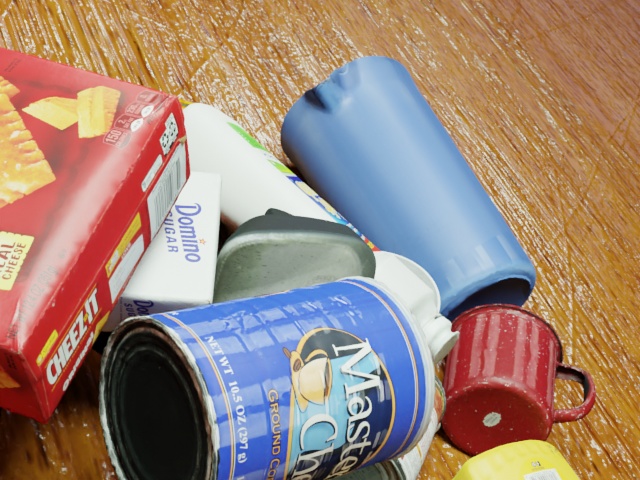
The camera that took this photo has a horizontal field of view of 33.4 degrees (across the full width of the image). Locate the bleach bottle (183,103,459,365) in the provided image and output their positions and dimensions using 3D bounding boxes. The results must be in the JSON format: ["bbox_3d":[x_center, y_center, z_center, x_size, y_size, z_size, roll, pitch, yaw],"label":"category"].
[{"bbox_3d":[-0.005,0.001,0.758,0.251,0.068,0.102,39,3,22],"label":"bleach bottle"}]

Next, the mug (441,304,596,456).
[{"bbox_3d":[0.144,0.110,0.789,0.117,0.093,0.081,8,36,9],"label":"mug"}]

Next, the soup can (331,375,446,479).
[{"bbox_3d":[0.038,0.128,0.698,0.068,0.069,0.102,35,31,3],"label":"soup can"}]

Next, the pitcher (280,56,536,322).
[{"bbox_3d":[0.079,-0.027,0.911,0.149,0.145,0.243,-9,53,-32],"label":"pitcher"}]

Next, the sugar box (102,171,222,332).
[{"bbox_3d":[-0.145,0.001,0.586,0.176,0.048,0.093,7,51,-7],"label":"sugar box"}]

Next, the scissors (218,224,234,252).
[{"bbox_3d":[-0.035,0.036,0.811,0.096,0.016,0.202,1,43,-41],"label":"scissors"}]

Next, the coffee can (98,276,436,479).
[{"bbox_3d":[-0.026,0.078,0.543,0.140,0.103,0.103,-8,49,-39],"label":"coffee can"}]

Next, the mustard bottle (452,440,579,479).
[{"bbox_3d":[0.167,0.222,0.690,0.096,0.058,0.192,1,43,-39],"label":"mustard bottle"}]

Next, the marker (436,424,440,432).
[{"bbox_3d":[0.065,0.097,0.813,0.020,0.020,0.121,14,35,-27],"label":"marker"}]

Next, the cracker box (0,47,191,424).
[{"bbox_3d":[-0.193,-0.024,0.518,0.214,0.072,0.164,17,53,11],"label":"cracker box"}]

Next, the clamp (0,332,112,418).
[{"bbox_3d":[-0.166,0.030,0.626,0.120,0.039,0.171,0,52,-43],"label":"clamp"}]
